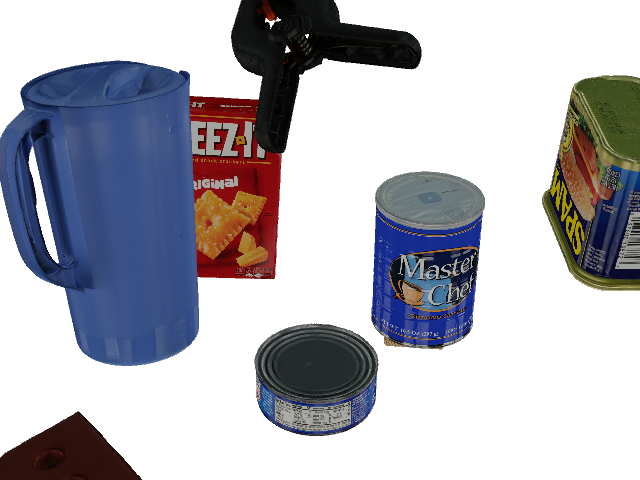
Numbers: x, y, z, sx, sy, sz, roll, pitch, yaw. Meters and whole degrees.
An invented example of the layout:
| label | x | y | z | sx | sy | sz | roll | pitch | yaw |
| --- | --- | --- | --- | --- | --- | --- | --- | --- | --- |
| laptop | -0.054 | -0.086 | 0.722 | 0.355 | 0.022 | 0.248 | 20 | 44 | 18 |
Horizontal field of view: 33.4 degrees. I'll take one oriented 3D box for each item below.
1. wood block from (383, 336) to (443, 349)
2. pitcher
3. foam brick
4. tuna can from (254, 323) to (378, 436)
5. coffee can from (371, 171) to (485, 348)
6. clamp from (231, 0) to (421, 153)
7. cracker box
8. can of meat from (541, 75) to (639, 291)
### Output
| label | x | y | z | sx | sy | sz | roll | pitch | yaw |
| --- | --- | --- | --- | --- | --- | --- | --- | --- | --- |
| wood block | 0.154 | 0.079 | 1.635 | 0.091 | 0.090 | 0.206 | 3 | 22 | 10 |
| pitcher | -0.172 | -0.018 | 0.885 | 0.149 | 0.243 | 0.145 | -6 | 24 | -6 |
| foam brick | -0.110 | 0.130 | 0.494 | 0.052 | 0.051 | 0.078 | -29 | 43 | -29 |
| tuna can | -0.003 | 0.097 | 0.744 | 0.086 | 0.034 | 0.086 | 0 | 32 | 0 |
| coffee can | 0.102 | 0.018 | 1.033 | 0.103 | 0.140 | 0.103 | 0 | 31 | 0 |
| clamp | -0.005 | -0.136 | 0.729 | 0.120 | 0.171 | 0.039 | -22 | -44 | 1 |
| cracker box | -0.130 | -0.061 | 1.289 | 0.164 | 0.214 | 0.072 | 3 | 22 | -3 |
| can of meat | 0.169 | -0.035 | 0.608 | 0.057 | 0.084 | 0.102 | 1 | 37 | -5 |
